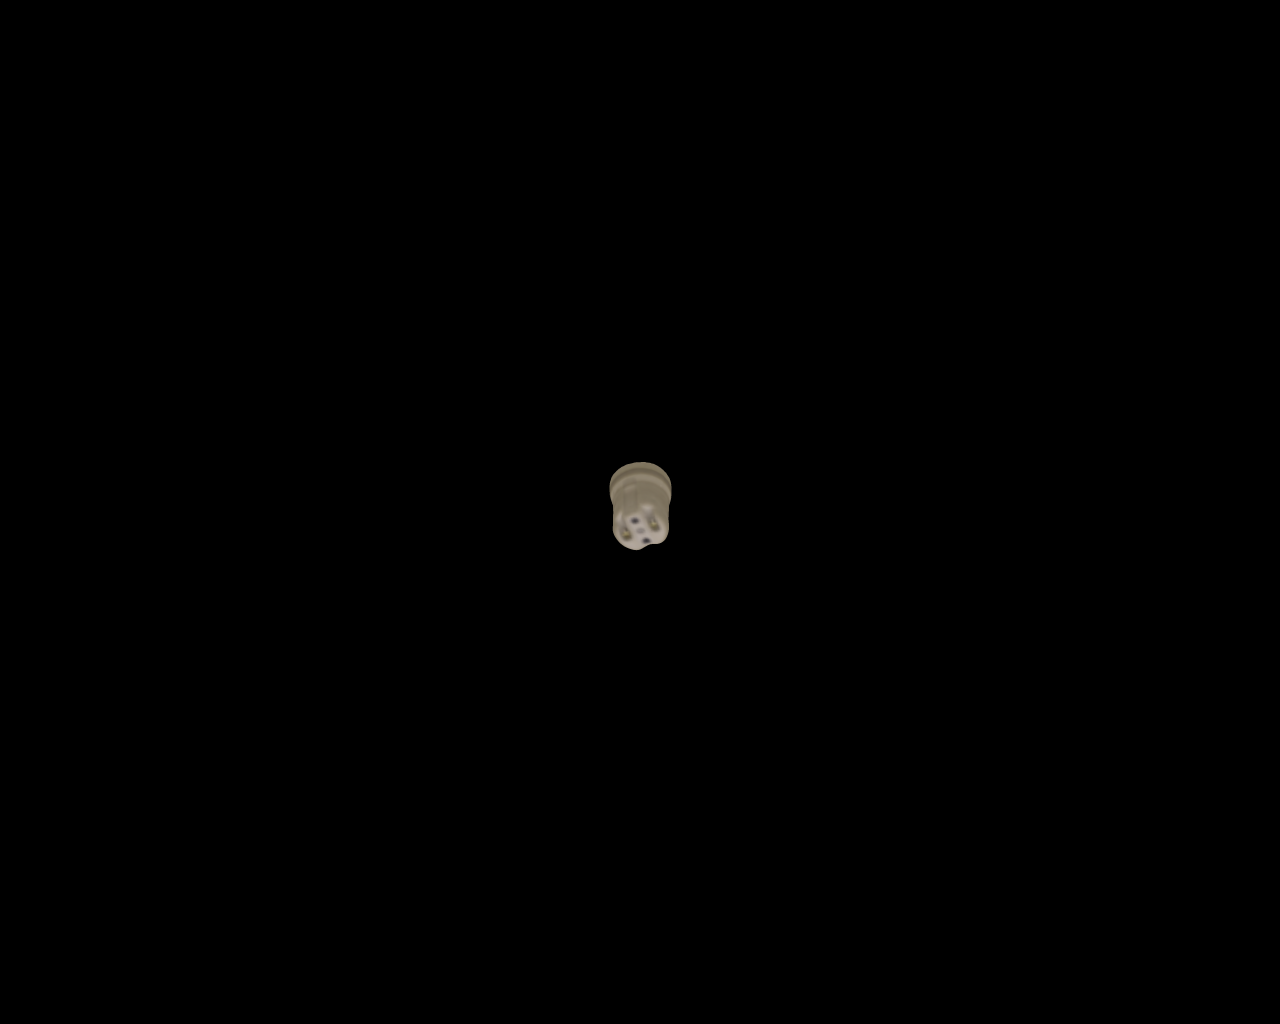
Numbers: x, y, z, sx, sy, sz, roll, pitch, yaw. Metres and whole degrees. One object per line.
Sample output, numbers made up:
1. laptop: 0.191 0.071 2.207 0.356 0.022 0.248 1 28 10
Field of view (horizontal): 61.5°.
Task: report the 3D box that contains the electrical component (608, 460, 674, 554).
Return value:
1. electrical component: 0.001 -0.003 0.650 0.040 0.040 0.046 0 41 0
